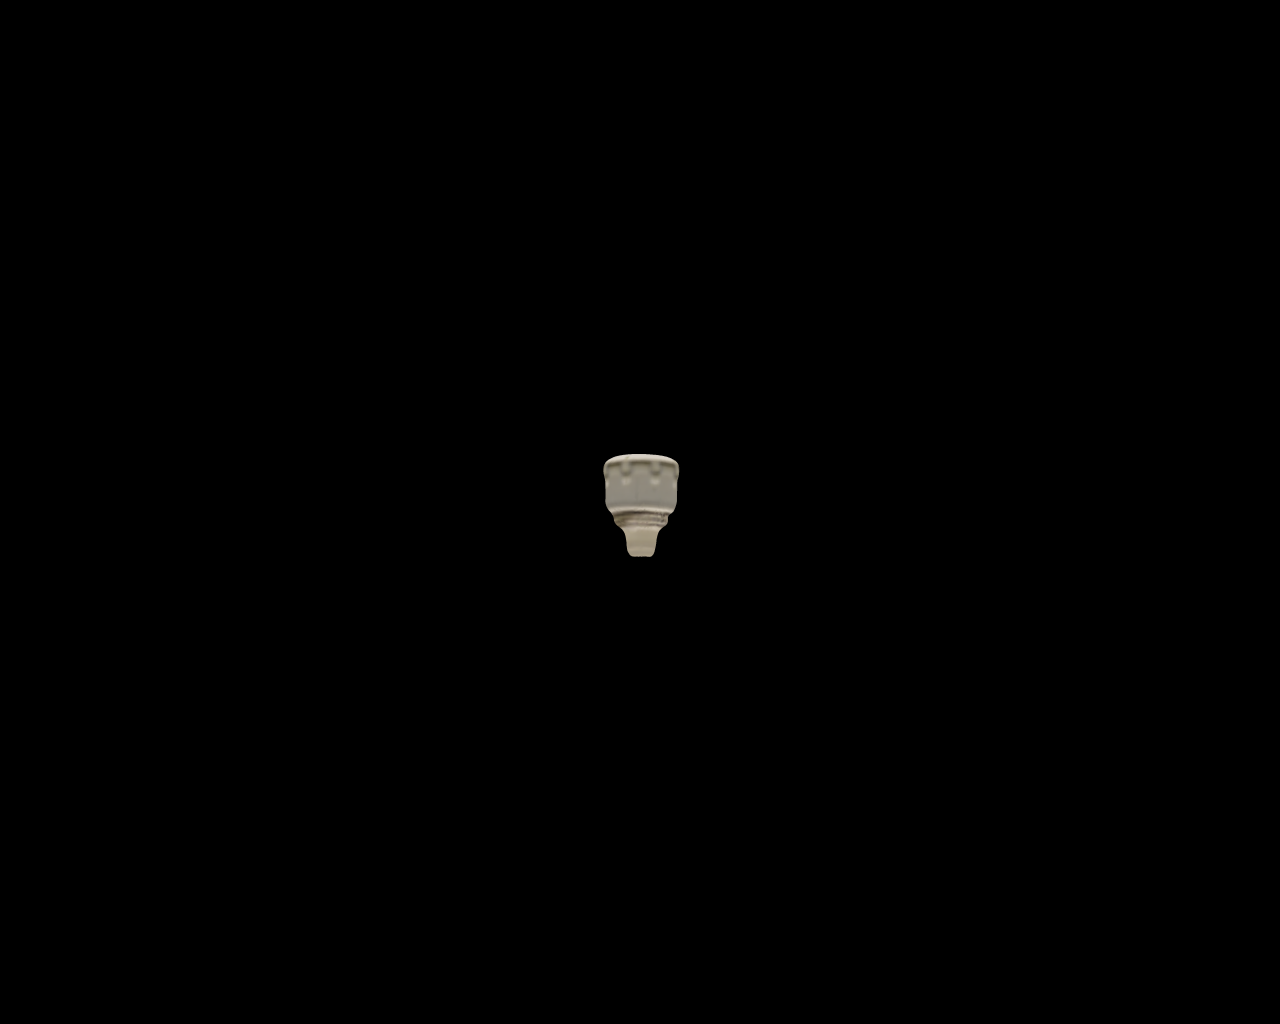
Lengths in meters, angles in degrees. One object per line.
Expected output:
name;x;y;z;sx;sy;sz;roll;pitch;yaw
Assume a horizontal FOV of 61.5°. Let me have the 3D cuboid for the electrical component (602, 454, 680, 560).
electrical component;0.001;-0.003;0.650;0.048;0.062;0.048;0;-7;0
